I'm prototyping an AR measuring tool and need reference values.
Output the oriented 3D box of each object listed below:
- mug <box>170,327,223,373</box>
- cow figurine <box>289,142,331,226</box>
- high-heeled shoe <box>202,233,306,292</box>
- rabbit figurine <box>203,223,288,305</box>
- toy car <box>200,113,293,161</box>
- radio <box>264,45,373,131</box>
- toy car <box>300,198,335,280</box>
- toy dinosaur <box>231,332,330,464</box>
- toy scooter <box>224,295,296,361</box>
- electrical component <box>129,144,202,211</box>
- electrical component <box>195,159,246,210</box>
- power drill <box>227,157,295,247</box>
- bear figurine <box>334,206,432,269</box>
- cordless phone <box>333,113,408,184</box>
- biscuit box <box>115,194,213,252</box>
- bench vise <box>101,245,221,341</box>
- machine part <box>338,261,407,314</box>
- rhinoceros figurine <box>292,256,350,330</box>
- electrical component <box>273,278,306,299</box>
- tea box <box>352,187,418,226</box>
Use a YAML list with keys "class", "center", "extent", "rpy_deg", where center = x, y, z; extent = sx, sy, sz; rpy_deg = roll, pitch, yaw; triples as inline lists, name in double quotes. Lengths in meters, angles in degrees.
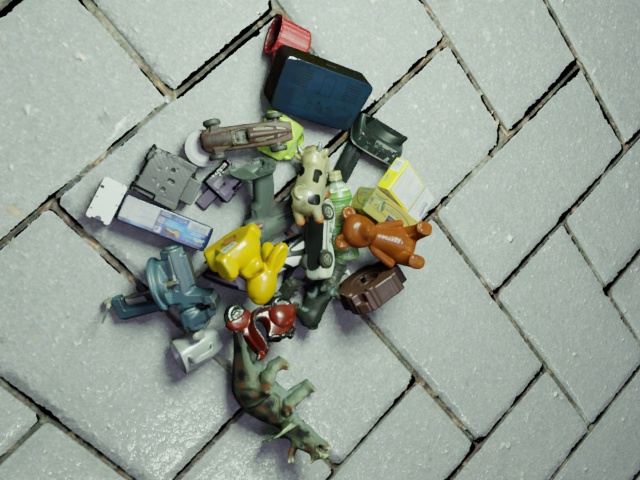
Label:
- class: "mug"
  center: [-0.275, 0.246, 1.232]
  extent: [0.107, 0.110, 0.080]
  rpy_deg: [-28, 102, -30]
- class: "cow figurine"
  center: [-0.022, -0.140, 1.247]
  extent: [0.086, 0.195, 0.127]
  rpy_deg: [-1, 134, 18]
- class: "high-heeled shoe"
  center: [-0.145, 0.043, 1.261]
  extent: [0.248, 0.086, 0.145]
  rpy_deg: [8, 103, -34]
- class: "rabbit figurine"
  center: [-0.150, 0.059, 1.184]
  extent: [0.162, 0.122, 0.173]
  rpy_deg: [-41, 114, -29]
- class: "toy car"
  center: [-0.159, -0.225, 1.168]
  extent: [0.202, 0.053, 0.089]
  rpy_deg: [-8, 97, -7]
- class: "radio"
  center: [-0.006, -0.344, 1.238]
  extent: [0.229, 0.073, 0.131]
  rpy_deg: [11, 124, -29]
- class: "toy car"
  center: [-0.003, -0.004, 1.284]
  extent: [0.056, 0.074, 0.201]
  rpy_deg: [19, 67, -48]
- class: "toy dinosaur"
  center: [-0.133, 0.371, 1.302]
  extent: [0.404, 0.131, 0.192]
  rpy_deg: [46, 78, -14]
- class: "toy scooter"
  center: [-0.122, 0.202, 1.220]
  extent: [0.184, 0.075, 0.135]
  rpy_deg: [-6, 59, -36]
- class: "electrical component"
  center: [-0.332, -0.131, 1.180]
  extent: [0.134, 0.058, 0.115]
  rpy_deg: [27, 89, -23]
- class: "electrical component"
  center: [-0.232, -0.121, 1.228]
  extent: [0.119, 0.048, 0.074]
  rpy_deg: [-45, 110, -13]
- class: "power drill"
  center: [-0.151, -0.071, 1.220]
  extent: [0.232, 0.086, 0.207]
  rpy_deg: [-26, 124, -26]
- class: "bear figurine"
  center: [0.144, -0.009, 1.264]
  extent: [0.196, 0.132, 0.120]
  rpy_deg: [21, 79, -22]
- class: "cordless phone"
  center: [0.121, -0.210, 1.354]
  extent: [0.146, 0.089, 0.184]
  rpy_deg: [25, 99, -25]
- class: "biscuit box"
  center: [-0.341, -0.038, 1.185]
  extent: [0.202, 0.063, 0.059]
  rpy_deg: [23, 87, -24]
- class: "bench vise"
  center: [-0.349, 0.131, 1.181]
  extent: [0.241, 0.129, 0.223]
  rpy_deg: [-15, 113, 1]
- class: "machine part"
  center: [0.125, 0.113, 1.341]
  extent: [0.179, 0.179, 0.056]
  rpy_deg: [-33, 105, -15]
- class: "rhinoceros figurine"
  center: [0.002, 0.126, 1.322]
  extent: [0.073, 0.112, 0.190]
  rpy_deg: [27, 95, -21]
- class: "electrical component"
  center: [-0.078, 0.119, 1.302]
  extent: [0.094, 0.021, 0.063]
  rpy_deg: [-3, 136, -50]
- class: "tea box"
  center: [0.165, -0.062, 1.370]
  extent: [0.169, 0.098, 0.068]
  rpy_deg: [37, 83, -24]
